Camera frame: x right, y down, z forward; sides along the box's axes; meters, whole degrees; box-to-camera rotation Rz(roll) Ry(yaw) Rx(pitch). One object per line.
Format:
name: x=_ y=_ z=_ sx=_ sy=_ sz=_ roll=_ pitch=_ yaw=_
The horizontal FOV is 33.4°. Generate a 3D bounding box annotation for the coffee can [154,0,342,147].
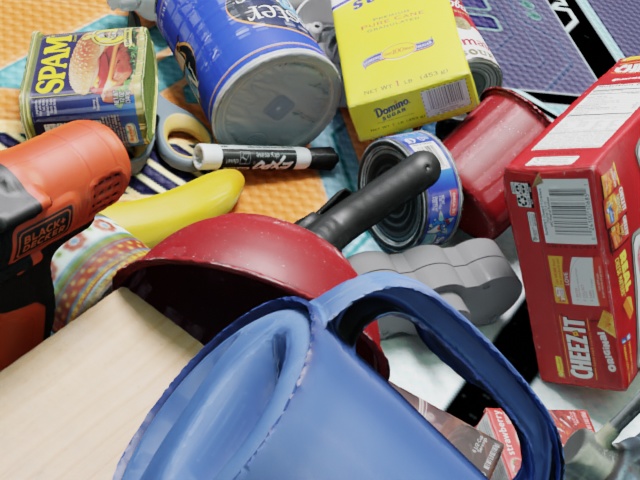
coffee can: x=-0.058 y=-0.145 z=0.824 sx=0.102 sy=0.103 sz=0.140 roll=-7 pitch=49 yaw=-28

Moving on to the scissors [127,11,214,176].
scissors: x=-0.122 y=-0.115 z=0.832 sx=0.096 sy=0.016 sz=0.201 roll=13 pitch=43 yaw=-7

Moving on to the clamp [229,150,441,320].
clamp: x=-0.005 y=0.001 z=0.716 sx=0.171 sy=0.120 sz=0.039 roll=-35 pitch=90 yaw=-22

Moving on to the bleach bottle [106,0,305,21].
bleach bottle: x=-0.061 y=-0.222 z=0.919 sx=0.250 sy=0.068 sz=0.103 roll=-14 pitch=26 yaw=-32

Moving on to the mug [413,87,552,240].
mug: x=0.120 y=-0.062 z=0.802 sx=0.081 sy=0.093 sz=0.117 roll=-43 pitch=78 yaw=-12

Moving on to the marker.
marker: x=-0.037 y=-0.061 z=0.797 sx=0.120 sy=0.020 sz=0.020 roll=-2 pitch=46 yaw=-34

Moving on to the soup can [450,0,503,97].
soup can: x=0.112 y=-0.163 z=0.938 sx=0.068 sy=0.069 sz=0.102 roll=0 pitch=47 yaw=-22

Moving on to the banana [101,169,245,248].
banana: x=-0.130 y=-0.017 z=0.711 sx=0.197 sy=0.037 sz=0.070 roll=-8 pitch=49 yaw=-28

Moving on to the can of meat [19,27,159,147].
can of meat: x=-0.161 y=-0.107 z=0.760 sx=0.084 sy=0.057 sz=0.102 roll=-5 pitch=45 yaw=0

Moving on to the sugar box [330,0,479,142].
sugar box: x=0.059 y=-0.161 z=0.825 sx=0.093 sy=0.048 sz=0.176 roll=-15 pitch=52 yaw=8

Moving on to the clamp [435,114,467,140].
clamp: x=0.221 y=-0.062 z=0.898 sx=0.209 sy=0.036 sz=0.165 roll=-12 pitch=53 yaw=-27

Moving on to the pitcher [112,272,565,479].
pitcher: x=0.039 y=0.139 z=0.479 sx=0.242 sy=0.149 sz=0.145 roll=41 pitch=46 yaw=-19

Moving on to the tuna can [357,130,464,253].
tuna can: x=0.063 y=-0.034 z=0.770 sx=0.033 sy=0.086 sz=0.086 roll=-13 pitch=52 yaw=-30

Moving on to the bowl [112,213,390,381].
bowl: x=-0.032 y=0.032 z=0.600 sx=0.162 sy=0.162 sz=0.055 roll=20 pitch=63 yaw=-1

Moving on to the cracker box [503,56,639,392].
cracker box: x=0.213 y=-0.020 z=0.757 sx=0.072 sy=0.164 sz=0.213 roll=3 pitch=29 yaw=37

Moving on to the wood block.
wood block: x=-0.139 y=0.125 z=0.519 sx=0.090 sy=0.091 sz=0.205 roll=35 pitch=43 yaw=15

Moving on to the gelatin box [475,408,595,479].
gelatin box: x=0.142 y=0.146 z=0.653 sx=0.073 sy=0.030 sz=0.089 roll=4 pitch=44 yaw=-18

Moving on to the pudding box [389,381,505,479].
pudding box: x=0.044 y=0.142 z=0.612 sx=0.090 sy=0.039 sz=0.113 roll=29 pitch=43 yaw=8

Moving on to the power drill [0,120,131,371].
power drill: x=-0.177 y=0.042 z=0.518 sx=0.057 sy=0.188 sz=0.184 roll=39 pitch=43 yaw=17
